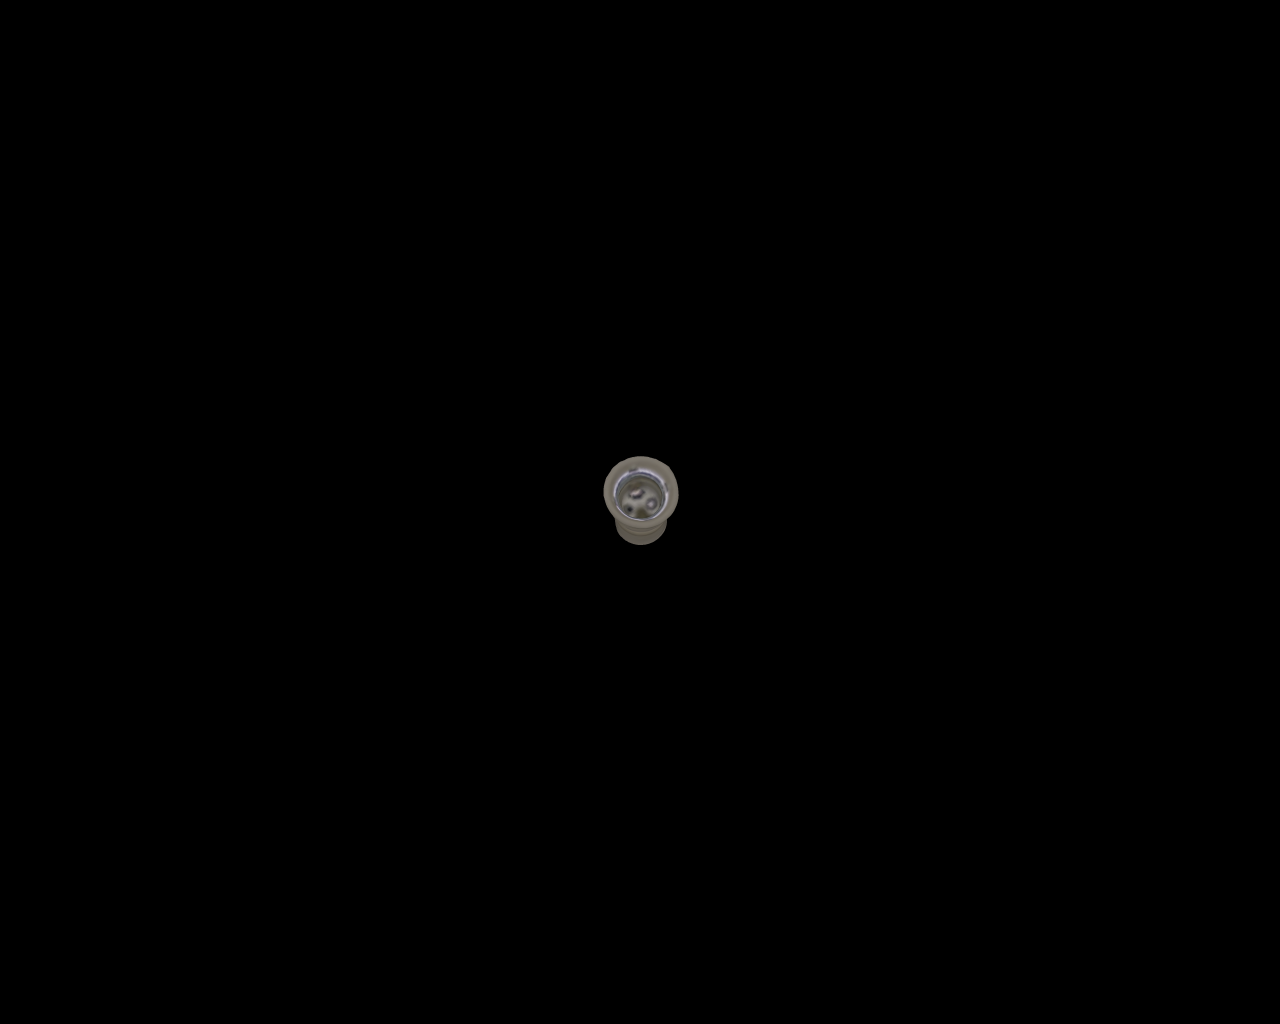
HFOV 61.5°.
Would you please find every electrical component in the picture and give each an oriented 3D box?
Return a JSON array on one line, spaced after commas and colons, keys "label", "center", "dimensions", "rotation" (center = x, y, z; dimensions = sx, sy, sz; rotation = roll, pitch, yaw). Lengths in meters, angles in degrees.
[{"label": "electrical component", "center": [0.001, -0.003, 0.650], "dimensions": [0.044, 0.044, 0.065], "rotation": [0, -18, 0]}]
